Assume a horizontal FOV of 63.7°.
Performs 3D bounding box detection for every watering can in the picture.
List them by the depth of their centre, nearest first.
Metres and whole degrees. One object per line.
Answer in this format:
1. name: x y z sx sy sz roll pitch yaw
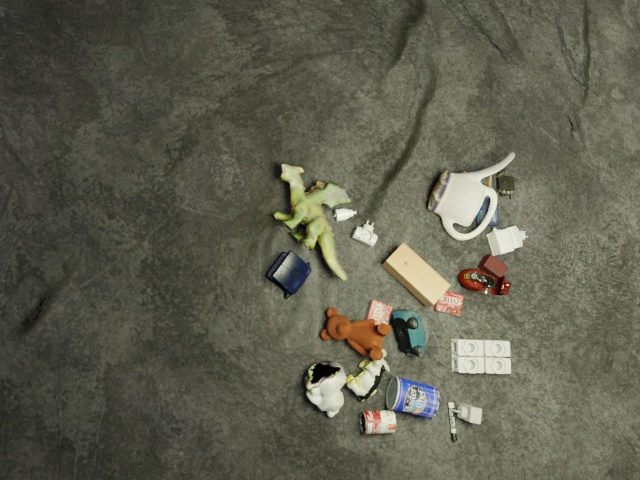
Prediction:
1. watering can: 0.510 -0.174 1.773 0.225 0.104 0.346 24 96 4

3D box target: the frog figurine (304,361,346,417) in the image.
1. frog figurine: 0.025 0.461 1.605 0.139 0.124 0.156 -37 124 -23

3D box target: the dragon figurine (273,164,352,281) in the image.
1. dragon figurine: 0.005 -0.085 1.679 0.410 0.121 0.245 44 78 0
